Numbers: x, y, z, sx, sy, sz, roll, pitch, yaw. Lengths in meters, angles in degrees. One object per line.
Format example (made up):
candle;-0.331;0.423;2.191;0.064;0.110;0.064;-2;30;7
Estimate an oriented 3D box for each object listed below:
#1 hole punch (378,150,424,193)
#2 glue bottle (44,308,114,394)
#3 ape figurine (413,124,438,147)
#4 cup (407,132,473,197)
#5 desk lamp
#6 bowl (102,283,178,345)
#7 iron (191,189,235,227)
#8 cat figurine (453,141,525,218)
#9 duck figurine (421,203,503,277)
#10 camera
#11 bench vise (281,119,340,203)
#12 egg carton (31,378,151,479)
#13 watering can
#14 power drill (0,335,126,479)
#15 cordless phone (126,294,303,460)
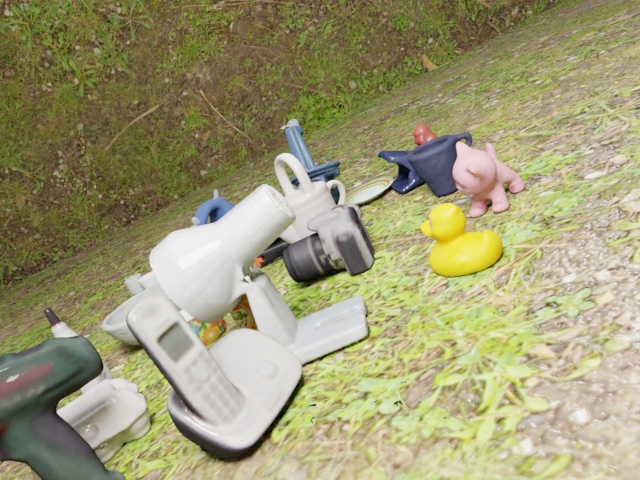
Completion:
hole punch;0.182;-0.159;1.179;0.101;0.091;0.108;-27;16;-1
glue bottle;-0.358;0.174;0.851;0.037;0.173;0.078;-30;17;-10
ape figurine;0.232;-0.209;1.251;0.076;0.092;0.077;-26;16;4
cup;0.226;-0.134;1.024;0.117;0.095;0.091;-23;17;12
desk lamp;-0.074;0.051;0.710;0.203;0.214;0.118;-25;17;8
bowl;-0.305;0.141;1.046;0.167;0.075;0.167;-25;16;8
iron;-0.249;-0.023;1.343;0.118;0.141;0.258;-22;17;17
cat figurine;0.243;-0.102;0.857;0.067;0.118;0.128;-11;22;43
duck figurine;0.174;-0.007;0.729;0.104;0.086;0.078;-7;26;50
camera;0.009;0.003;0.932;0.136;0.101;0.143;-24;17;11
bench vise;-0.016;-0.157;1.251;0.121;0.220;0.207;-26;16;2
egg carton;-0.290;0.241;0.723;0.150;0.069;0.107;-34;17;-22
watering can;-0.032;-0.063;1.034;0.100;0.194;0.173;-10;23;44
power drill;-0.308;0.215;0.583;0.230;0.209;0.075;-38;19;-32
cordless phone;-0.111;0.120;0.607;0.094;0.185;0.148;-16;20;34
